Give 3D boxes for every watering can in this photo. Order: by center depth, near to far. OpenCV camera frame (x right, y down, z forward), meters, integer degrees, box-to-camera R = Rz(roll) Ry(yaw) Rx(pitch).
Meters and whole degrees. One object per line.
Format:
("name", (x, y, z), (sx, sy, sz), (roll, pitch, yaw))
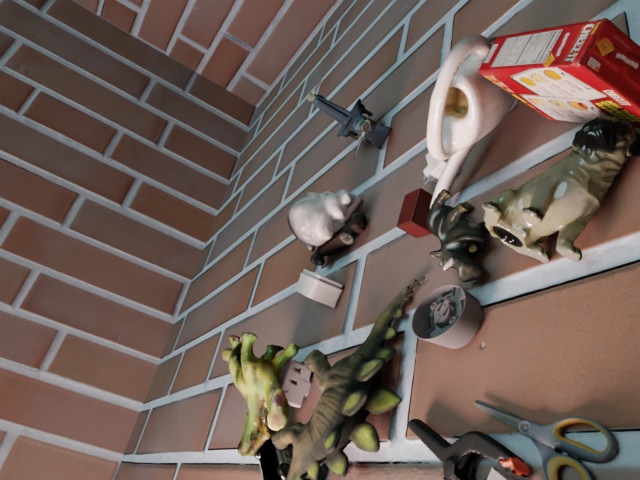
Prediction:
("watering can", (0.262, -0.209, 0.913), (0.227, 0.339, 0.105), (-38, 54, -25))

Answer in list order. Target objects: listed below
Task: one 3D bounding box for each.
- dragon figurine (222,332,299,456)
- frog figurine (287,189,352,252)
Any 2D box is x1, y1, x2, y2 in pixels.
("dragon figurine", (-0.157, 0.338, 1.125), (0.121, 0.247, 0.404), (19, -25, -23))
("frog figurine", (0.004, -0.064, 1.266), (0.157, 0.140, 0.121), (-34, -42, 24))
